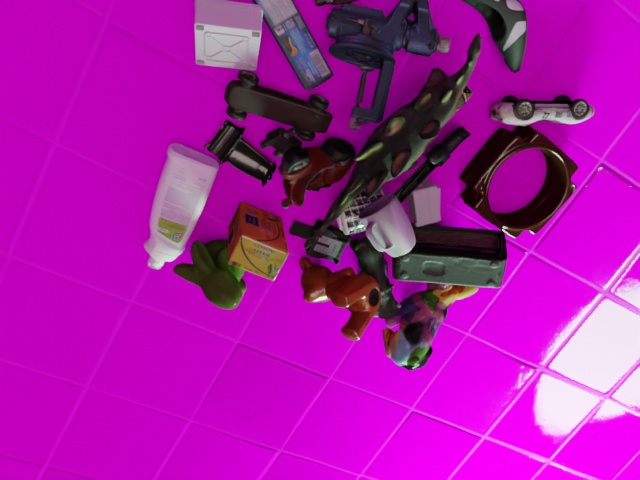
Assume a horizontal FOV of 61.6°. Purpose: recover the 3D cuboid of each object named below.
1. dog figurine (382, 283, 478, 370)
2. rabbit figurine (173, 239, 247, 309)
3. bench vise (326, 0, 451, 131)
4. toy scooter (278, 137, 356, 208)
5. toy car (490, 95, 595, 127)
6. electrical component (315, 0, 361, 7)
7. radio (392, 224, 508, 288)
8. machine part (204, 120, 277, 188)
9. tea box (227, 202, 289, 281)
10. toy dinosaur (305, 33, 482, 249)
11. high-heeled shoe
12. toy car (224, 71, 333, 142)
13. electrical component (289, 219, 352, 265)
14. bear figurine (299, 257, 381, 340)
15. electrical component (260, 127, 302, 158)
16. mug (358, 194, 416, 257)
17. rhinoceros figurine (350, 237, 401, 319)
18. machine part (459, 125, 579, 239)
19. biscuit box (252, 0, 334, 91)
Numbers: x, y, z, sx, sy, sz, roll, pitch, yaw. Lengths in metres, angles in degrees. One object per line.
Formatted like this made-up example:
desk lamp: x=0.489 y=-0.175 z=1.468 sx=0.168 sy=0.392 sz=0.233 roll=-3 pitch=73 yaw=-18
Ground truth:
dog figurine: x=0.242 y=0.160 z=1.171 sx=0.108 sy=0.192 sz=0.219 roll=35 pitch=120 yaw=-15
rabbit figurine: x=-0.194 y=0.062 z=1.050 sx=0.159 sy=0.170 sz=0.121 roll=33 pitch=104 yaw=-22
bench vise: x=0.109 y=-0.308 z=0.950 sx=0.224 sy=0.129 sz=0.240 roll=12 pitch=94 yaw=-7
toy scooter: x=-0.016 y=-0.122 z=1.027 sx=0.184 sy=0.075 sz=0.135 roll=-19 pitch=144 yaw=-43
toy car: x=0.441 y=-0.255 z=1.066 sx=0.202 sy=0.074 sz=0.056 roll=-2 pitch=111 yaw=-8
electrical component: x=0.040 y=-0.448 z=0.927 sx=0.102 sy=0.045 sz=0.078 roll=-8 pitch=114 yaw=-6
radio: x=0.261 y=0.030 z=1.100 sx=0.230 sy=0.131 sz=0.073 roll=3 pitch=118 yaw=11
machine part: x=-0.145 y=-0.162 z=1.031 sx=0.138 sy=0.039 sz=0.084 roll=38 pitch=98 yaw=-21
tea box: x=-0.122 y=-0.002 z=1.034 sx=0.098 sy=0.170 sz=0.068 roll=22 pitch=110 yaw=-20
toy dinosaur: x=0.128 y=-0.163 z=0.964 sx=0.105 sy=0.198 sz=0.471 roll=40 pitch=119 yaw=4
high-heeled shoe: x=0.283 y=-0.405 z=0.971 sx=0.145 sy=0.086 sz=0.248 roll=-19 pitch=112 yaw=4
toy car: x=-0.076 y=-0.247 z=0.994 sx=0.202 sy=0.053 sz=0.089 roll=12 pitch=127 yaw=-16
electrical component: x=-0.002 y=-0.003 z=1.122 sx=0.119 sy=0.048 sz=0.074 roll=22 pitch=108 yaw=-20
bear figurine: x=0.020 y=0.108 z=1.092 sx=0.196 sy=0.132 sz=0.120 roll=8 pitch=125 yaw=36
electrical component: x=-0.066 y=-0.183 z=1.011 sx=0.094 sy=0.021 sz=0.063 roll=-17 pitch=147 yaw=40
mug: x=0.131 y=-0.017 z=1.010 sx=0.081 sy=0.109 sz=0.107 roll=-26 pitch=108 yaw=37
rhinoceros figurine: x=0.123 y=0.077 z=1.145 sx=0.073 sy=0.112 sz=0.190 roll=-18 pitch=108 yaw=-3
machine part: x=0.413 y=-0.119 z=1.118 sx=0.201 sy=0.087 sz=0.201 roll=32 pitch=104 yaw=-21
biscuit box: x=-0.052 y=-0.363 z=0.940 sx=0.059 sy=0.063 sz=0.202 roll=-31 pitch=116 yaw=4
